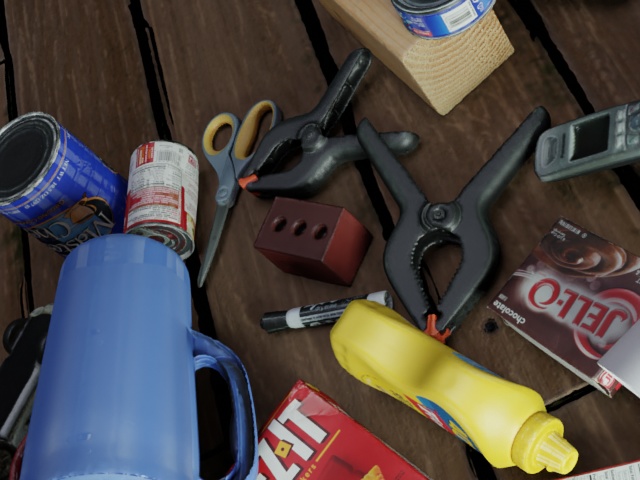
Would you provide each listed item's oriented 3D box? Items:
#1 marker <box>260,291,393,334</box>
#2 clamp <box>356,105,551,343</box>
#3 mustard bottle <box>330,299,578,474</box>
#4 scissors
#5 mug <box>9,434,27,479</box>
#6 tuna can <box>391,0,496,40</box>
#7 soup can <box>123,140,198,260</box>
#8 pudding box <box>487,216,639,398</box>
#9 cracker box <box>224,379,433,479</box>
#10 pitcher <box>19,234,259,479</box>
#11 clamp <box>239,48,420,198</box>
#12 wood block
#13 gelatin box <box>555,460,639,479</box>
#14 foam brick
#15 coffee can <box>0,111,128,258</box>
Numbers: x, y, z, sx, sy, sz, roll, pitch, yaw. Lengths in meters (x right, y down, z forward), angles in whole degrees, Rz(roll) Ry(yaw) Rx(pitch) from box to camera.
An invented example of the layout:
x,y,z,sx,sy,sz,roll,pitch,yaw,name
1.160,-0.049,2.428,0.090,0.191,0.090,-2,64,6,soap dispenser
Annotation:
x,y,z,sx,sy,sz,roll,pitch,yaw,name
0.003,0.061,0.894,0.121,0.020,0.020,-12,56,27,marker
0.109,-0.019,0.860,0.165,0.036,0.210,-9,63,18,clamp
0.098,0.109,0.751,0.192,0.096,0.058,28,78,41,mustard bottle
-0.101,-0.051,1.034,0.096,0.016,0.201,14,70,39,scissors
-0.204,0.193,0.902,0.093,0.081,0.117,-44,49,1,mug
0.100,-0.207,0.868,0.086,0.033,0.086,-15,54,22,tuna can
-0.152,-0.037,1.022,0.069,0.068,0.102,-17,54,23,soup can
0.190,0.046,0.765,0.090,0.039,0.114,-50,41,-3,pudding box
0.015,0.222,0.751,0.214,0.072,0.164,32,82,42,cracker box
-0.144,0.114,0.817,0.145,0.149,0.243,-39,37,31,pitcher
0.007,-0.085,0.972,0.171,0.039,0.120,-42,52,10,clamp
0.071,-0.217,0.977,0.090,0.090,0.206,-42,49,3,wood block
0.198,0.184,0.686,0.089,0.030,0.073,-19,52,22,gelatin box
-0.006,0.001,0.916,0.078,0.051,0.053,10,68,36,foam brick
-0.249,-0.044,1.040,0.103,0.140,0.103,-16,54,24,coffee can
